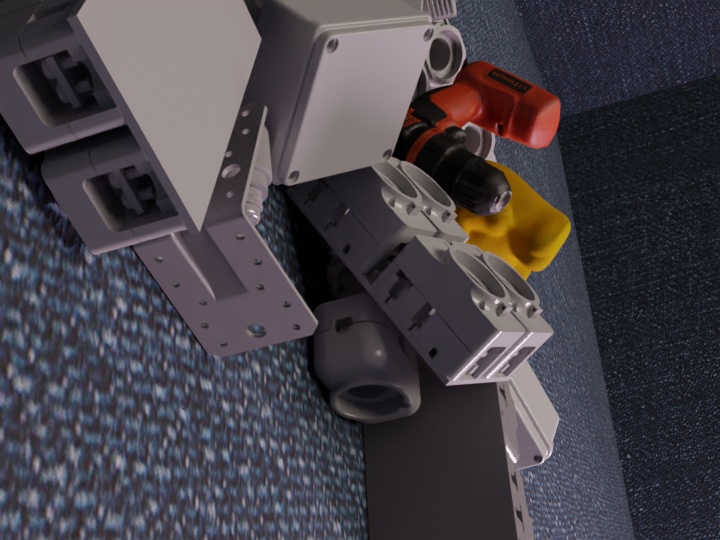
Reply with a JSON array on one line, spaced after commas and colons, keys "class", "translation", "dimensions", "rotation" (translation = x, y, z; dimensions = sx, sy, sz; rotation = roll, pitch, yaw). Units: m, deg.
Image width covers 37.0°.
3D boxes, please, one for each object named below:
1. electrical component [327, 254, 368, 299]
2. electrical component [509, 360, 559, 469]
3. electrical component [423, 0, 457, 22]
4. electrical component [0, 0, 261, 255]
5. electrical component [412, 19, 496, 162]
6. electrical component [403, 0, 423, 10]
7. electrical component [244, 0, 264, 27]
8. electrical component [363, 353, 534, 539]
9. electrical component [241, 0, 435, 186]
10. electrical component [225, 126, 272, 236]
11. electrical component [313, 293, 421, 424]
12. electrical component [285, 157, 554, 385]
[{"class": "electrical component", "translation": [0.000, 0.000, 0.825], "dimensions": [0.062, 0.043, 0.043], "rotation": [-49, 124, -72]}, {"class": "electrical component", "translation": [0.110, 0.113, 0.911], "dimensions": [0.113, 0.078, 0.057], "rotation": [59, 32, -16]}, {"class": "electrical component", "translation": [0.051, -0.237, 0.941], "dimensions": [0.043, 0.081, 0.043], "rotation": [-9, 90, -76]}, {"class": "electrical component", "translation": [-0.109, -0.105, 0.512], "dimensions": [0.186, 0.060, 0.105], "rotation": [-83, 154, -52]}, {"class": "electrical component", "translation": [0.059, -0.151, 1.032], "dimensions": [0.105, 0.060, 0.186], "rotation": [-43, 126, -27]}, {"class": "electrical component", "translation": [0.014, -0.184, 0.860], "dimensions": [0.053, 0.059, 0.095], "rotation": [128, -32, -71]}, {"class": "electrical component", "translation": [-0.073, -0.185, 0.705], "dimensions": [0.096, 0.061, 0.061], "rotation": [-86, 156, -48]}, {"class": "electrical component", "translation": [0.064, 0.148, 0.798], "dimensions": [0.060, 0.105, 0.186], "rotation": [55, 26, -51]}, {"class": "electrical component", "translation": [-0.018, -0.118, 0.684], "dimensions": [0.109, 0.056, 0.108], "rotation": [-19, 138, -45]}, {"class": "electrical component", "translation": [-0.071, -0.053, 0.631], "dimensions": [0.040, 0.040, 0.078], "rotation": [46, 33, -60]}, {"class": "electrical component", "translation": [0.006, 0.068, 0.764], "dimensions": [0.095, 0.054, 0.059], "rotation": [56, 25, -50]}, {"class": "electrical component", "translation": [0.046, -0.009, 0.768], "dimensions": [0.186, 0.060, 0.105], "rotation": [50, 21, 23]}]
